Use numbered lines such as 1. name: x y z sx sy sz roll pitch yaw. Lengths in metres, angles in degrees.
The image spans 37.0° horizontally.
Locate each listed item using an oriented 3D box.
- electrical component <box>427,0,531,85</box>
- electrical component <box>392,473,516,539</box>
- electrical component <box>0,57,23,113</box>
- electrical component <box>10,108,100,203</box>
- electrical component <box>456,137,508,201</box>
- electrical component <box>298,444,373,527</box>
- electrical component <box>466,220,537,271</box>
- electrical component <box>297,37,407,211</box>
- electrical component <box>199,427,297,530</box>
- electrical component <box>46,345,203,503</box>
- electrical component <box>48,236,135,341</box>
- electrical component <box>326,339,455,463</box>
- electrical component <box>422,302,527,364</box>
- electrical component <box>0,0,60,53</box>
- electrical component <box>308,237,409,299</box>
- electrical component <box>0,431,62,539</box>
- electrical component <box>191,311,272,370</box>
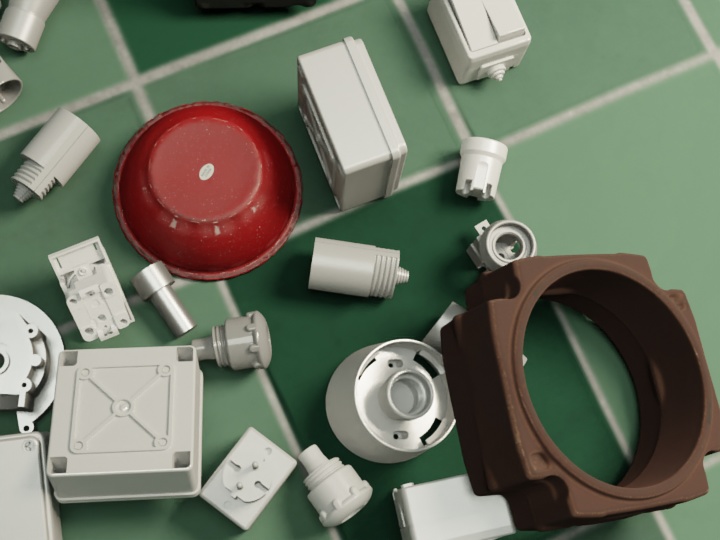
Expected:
1. electrical component: 0.107 -0.212 0.947 0.062 0.061 0.096 -20 78 -9
2. electrical component: 0.080 0.190 0.840 0.096 0.061 0.061 -11 77 -8
3. electrical component: -0.340 -0.160 0.903 0.079 0.044 0.077 -42 83 -13
4. electrical component: -0.258 -0.090 0.893 0.043 0.043 0.081 34 75 4
5. electrical component: 0.103 -0.086 0.926 0.040 0.040 0.046 13 81 -2
6. electrical component: -0.024 0.167 0.847 0.048 0.048 0.062 -35 74 -12
7. electrical component: 0.120 -0.014 0.900 0.048 0.055 0.066 -30 80 -12
8. electrical component: -0.009 -0.118 0.888 0.056 0.108 0.108 -20 78 -7
9. electrical component: -0.086 0.160 0.826 0.047 0.076 0.065 36 75 5
10. electrical component: -0.177 0.117 0.822 0.109 0.056 0.108 -2 56 -4
11. electrical component: -0.210 0.020 0.851 0.042 0.064 0.081 -24 120 -10
12. electrical component: 0.029 0.105 0.870 0.099 0.064 0.099 5 74 -18
13. electrical component: 0.105 0.053 0.887 0.077 0.043 0.079 38 75 5
14. electrical component: -0.287 -0.221 0.926 0.044 0.044 0.065 18 80 0
15. electrical component: 0.000 0.000 0.892 0.081 0.043 0.043 8 75 -3
16. electrical component: -0.285 0.181 0.808 0.109 0.056 0.108 -6 85 -7
17. electrical component: -0.104 0.060 0.868 0.062 0.048 0.048 -9 76 0
